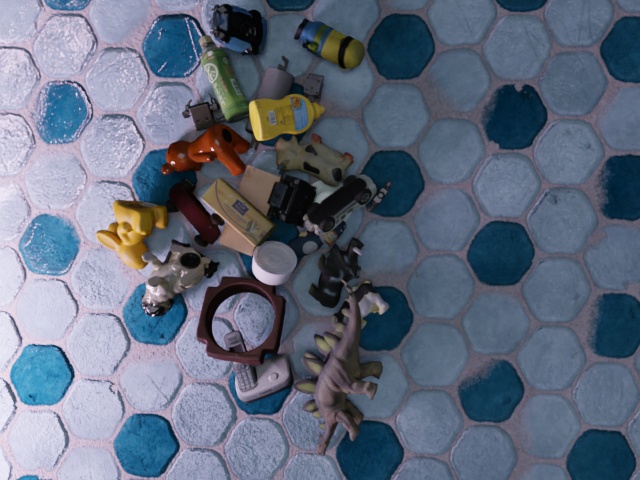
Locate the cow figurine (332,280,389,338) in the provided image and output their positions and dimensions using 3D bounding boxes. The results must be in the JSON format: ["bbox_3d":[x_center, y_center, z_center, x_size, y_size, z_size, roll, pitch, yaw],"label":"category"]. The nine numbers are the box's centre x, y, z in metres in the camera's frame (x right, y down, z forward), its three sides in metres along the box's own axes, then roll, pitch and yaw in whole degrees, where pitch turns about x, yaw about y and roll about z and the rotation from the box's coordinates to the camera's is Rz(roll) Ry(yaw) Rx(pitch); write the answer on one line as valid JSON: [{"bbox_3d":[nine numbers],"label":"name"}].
[{"bbox_3d":[0.082,0.181,1.354,0.167,0.068,0.098,-37,89,2],"label":"cow figurine"}]

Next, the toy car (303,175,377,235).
[{"bbox_3d":[0.049,-0.088,1.330,0.202,0.056,0.074,-38,59,-6],"label":"toy car"}]

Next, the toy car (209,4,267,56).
[{"bbox_3d":[-0.217,-0.519,1.339,0.103,0.161,0.109,11,100,46],"label":"toy car"}]

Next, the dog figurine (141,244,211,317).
[{"bbox_3d":[-0.363,0.113,1.350,0.172,0.190,0.121,-1,54,-14],"label":"dog figurine"}]

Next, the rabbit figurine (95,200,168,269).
[{"bbox_3d":[-0.479,-0.009,1.359,0.162,0.122,0.173,7,110,5],"label":"rabbit figurine"}]

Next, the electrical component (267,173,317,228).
[{"bbox_3d":[-0.071,-0.097,1.323,0.058,0.134,0.114,19,92,28],"label":"electrical component"}]

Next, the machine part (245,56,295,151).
[{"bbox_3d":[-0.126,-0.342,1.355,0.079,0.079,0.243,20,90,2],"label":"machine part"}]

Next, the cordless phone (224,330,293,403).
[{"bbox_3d":[-0.158,0.305,1.363,0.147,0.088,0.184,-22,83,3],"label":"cordless phone"}]

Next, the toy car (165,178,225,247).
[{"bbox_3d":[-0.312,-0.068,1.354,0.202,0.053,0.089,45,103,22],"label":"toy car"}]

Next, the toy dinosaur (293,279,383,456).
[{"bbox_3d":[0.048,0.327,1.318,0.199,0.105,0.470,18,105,5],"label":"toy dinosaur"}]

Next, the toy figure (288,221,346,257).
[{"bbox_3d":[-0.002,-0.004,1.363,0.154,0.064,0.058,-24,62,6],"label":"toy figure"}]

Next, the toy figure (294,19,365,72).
[{"bbox_3d":[0.025,-0.486,1.339,0.180,0.089,0.082,31,99,-1],"label":"toy figure"}]

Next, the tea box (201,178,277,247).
[{"bbox_3d":[-0.187,-0.063,1.259,0.169,0.098,0.068,42,91,2],"label":"tea box"}]

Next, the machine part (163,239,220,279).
[{"bbox_3d":[-0.332,0.056,1.388,0.139,0.039,0.084,21,84,4],"label":"machine part"}]

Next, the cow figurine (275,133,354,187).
[{"bbox_3d":[-0.026,-0.199,1.351,0.195,0.085,0.127,29,86,1],"label":"cow figurine"}]

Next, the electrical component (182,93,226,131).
[{"bbox_3d":[-0.300,-0.327,1.380,0.102,0.045,0.078,-19,118,5],"label":"electrical component"}]

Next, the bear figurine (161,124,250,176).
[{"bbox_3d":[-0.294,-0.210,1.356,0.196,0.120,0.131,-23,135,27],"label":"bear figurine"}]

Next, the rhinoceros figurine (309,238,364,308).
[{"bbox_3d":[0.044,0.079,1.353,0.112,0.073,0.190,26,92,3],"label":"rhinoceros figurine"}]

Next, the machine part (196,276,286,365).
[{"bbox_3d":[-0.191,0.199,1.328,0.202,0.087,0.201,7,69,2],"label":"machine part"}]

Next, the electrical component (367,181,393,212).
[{"bbox_3d":[0.151,-0.110,1.350,0.021,0.063,0.094,38,91,2],"label":"electrical component"}]
